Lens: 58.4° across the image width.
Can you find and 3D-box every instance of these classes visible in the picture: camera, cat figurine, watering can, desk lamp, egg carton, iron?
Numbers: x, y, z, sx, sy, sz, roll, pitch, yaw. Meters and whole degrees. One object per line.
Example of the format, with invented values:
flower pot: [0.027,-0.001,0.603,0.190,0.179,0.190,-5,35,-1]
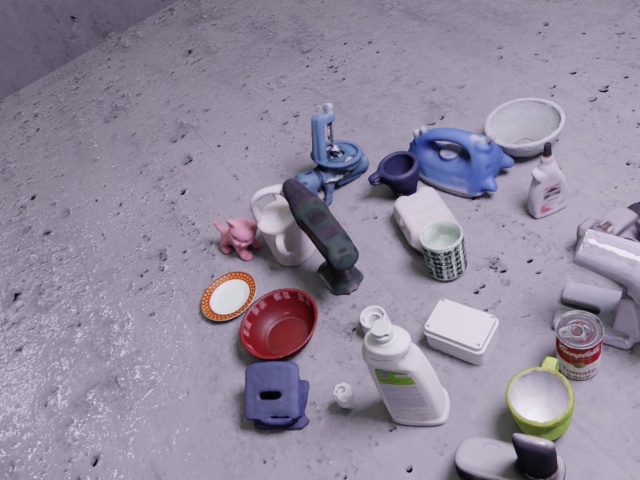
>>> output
camera: [0.543,-0.008,0.995,0.137,0.101,0.142,-34,45,-9]
cat figurine: [-0.188,-0.016,1.300,0.127,0.118,0.067,14,56,32]
watering can: [-0.087,-0.045,1.229,0.101,0.194,0.172,-31,45,-6]
desk lamp: [0.467,0.074,0.871,0.202,0.214,0.118,13,56,32]
egg carton: [0.216,-0.044,1.188,0.107,0.070,0.150,-25,45,0]
iron: [0.279,-0.193,1.247,0.257,0.142,0.119,20,59,35]

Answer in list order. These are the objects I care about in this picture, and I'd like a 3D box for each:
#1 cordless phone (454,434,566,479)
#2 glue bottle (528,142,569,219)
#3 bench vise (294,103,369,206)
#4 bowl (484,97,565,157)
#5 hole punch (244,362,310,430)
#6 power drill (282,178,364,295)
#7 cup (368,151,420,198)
cordless phone: [0.255,0.292,0.780,0.147,0.185,0.094,2,51,25]
glue bottle: [0.433,-0.118,1.091,0.078,0.173,0.037,-26,45,-1]
bench vise: [0.012,-0.185,1.298,0.121,0.220,0.208,20,59,35]
bowl: [0.450,-0.235,1.262,0.167,0.075,0.167,-12,46,13]
hole punch: [-0.077,0.274,1.005,0.108,0.091,0.101,-7,47,17]
power drill: [0.010,0.004,1.132,0.076,0.209,0.228,-33,45,-8]
cup: [0.170,-0.130,1.269,0.117,0.095,0.091,-23,45,2]
